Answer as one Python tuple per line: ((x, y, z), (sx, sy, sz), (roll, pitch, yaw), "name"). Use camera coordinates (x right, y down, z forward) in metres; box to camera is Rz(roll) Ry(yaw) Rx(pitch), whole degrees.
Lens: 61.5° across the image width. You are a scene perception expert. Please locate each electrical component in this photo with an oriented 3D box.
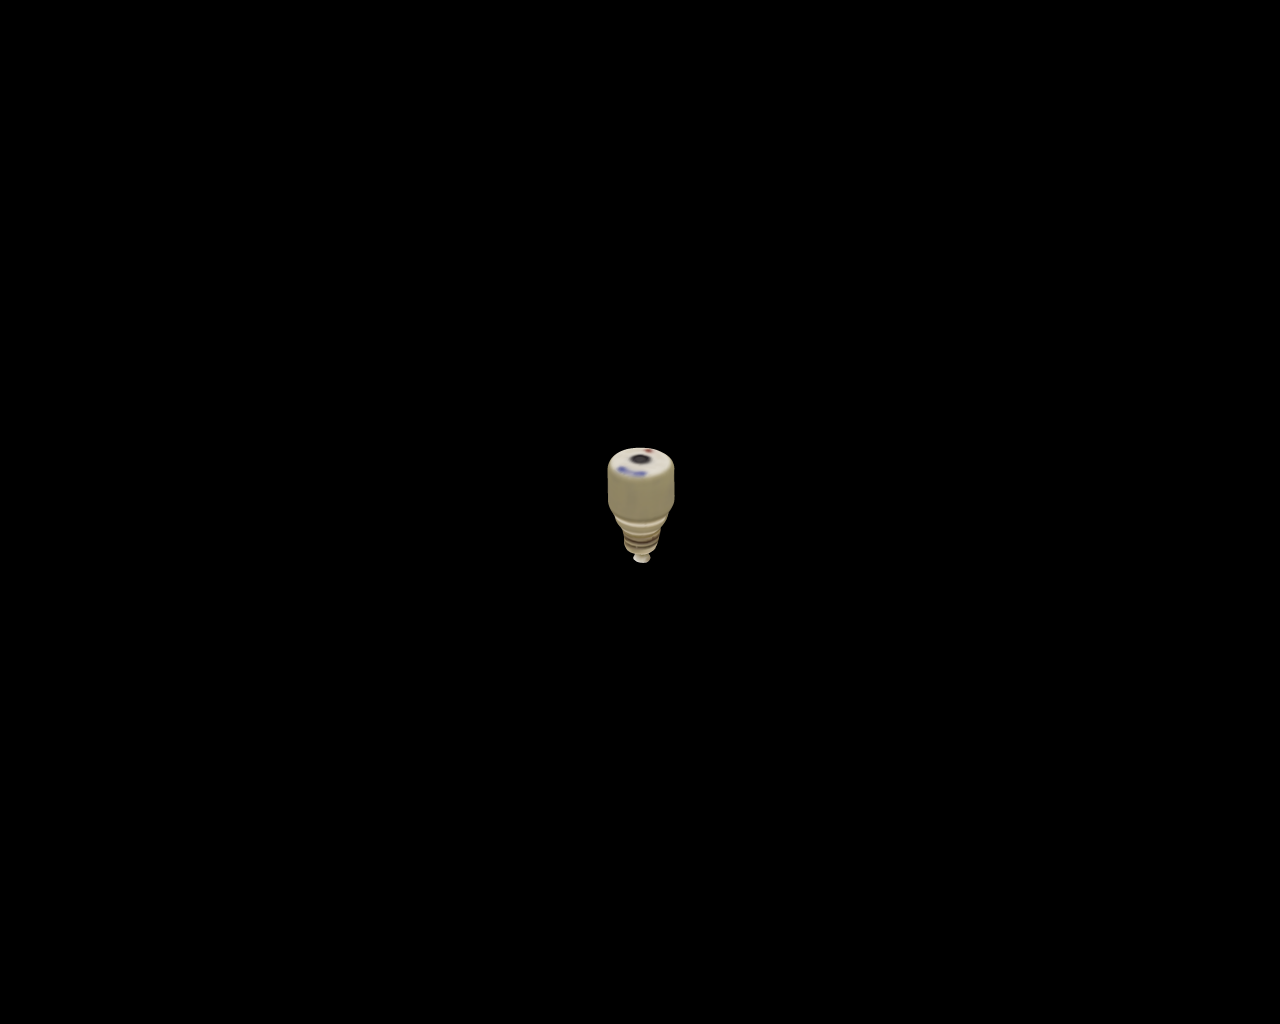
((0.001, -0.003, 0.650), (0.040, 0.078, 0.040), (0, 32, 0), "electrical component")
